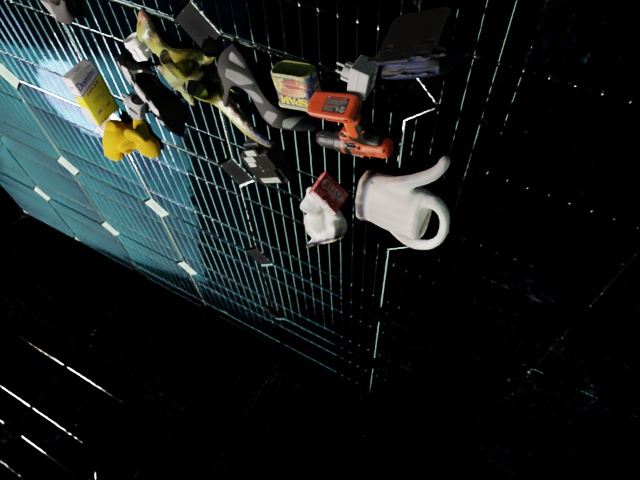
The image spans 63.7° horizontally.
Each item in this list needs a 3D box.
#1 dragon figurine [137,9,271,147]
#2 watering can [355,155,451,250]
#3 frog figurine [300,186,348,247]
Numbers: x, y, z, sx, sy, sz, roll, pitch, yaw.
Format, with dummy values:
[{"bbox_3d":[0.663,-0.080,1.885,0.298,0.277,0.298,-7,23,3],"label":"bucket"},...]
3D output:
[{"bbox_3d":[-0.294,-0.376,1.249,0.404,0.123,0.244,51,165,-27],"label":"dragon figurine"},{"bbox_3d":[0.185,-0.096,1.142,0.225,0.106,0.340,23,151,21],"label":"watering can"},{"bbox_3d":[0.004,-0.071,1.413,0.137,0.123,0.159,-11,94,63],"label":"frog figurine"}]
